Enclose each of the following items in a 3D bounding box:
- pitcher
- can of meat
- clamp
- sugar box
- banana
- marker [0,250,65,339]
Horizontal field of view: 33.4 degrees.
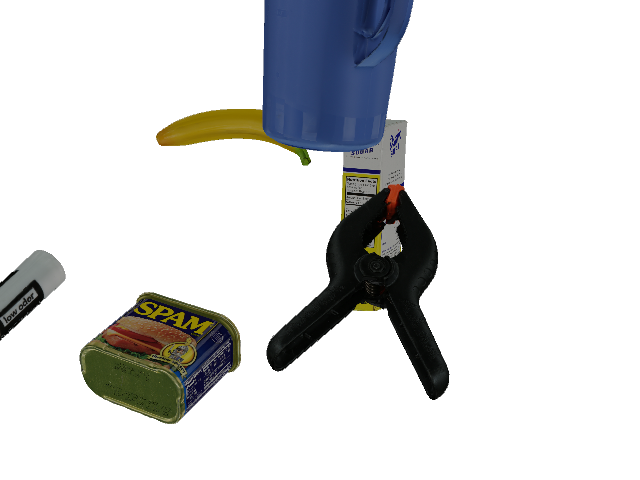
[{"bbox_3d":[0.017,-0.200,0.900,0.145,0.243,0.149,8,17,11],"label":"pitcher"},{"bbox_3d":[-0.129,0.093,0.855,0.102,0.057,0.083,16,33,23],"label":"can of meat"},{"bbox_3d":[0.028,0.032,0.741,0.120,0.171,0.039,6,-41,-2],"label":"clamp"},{"bbox_3d":[0.050,-0.027,1.025,0.048,0.176,0.093,3,10,18],"label":"sugar box"},{"bbox_3d":[-0.099,-0.133,1.296,0.198,0.037,0.069,7,41,15],"label":"banana"},{"bbox_3d":[-0.153,0.047,0.447,0.020,0.020,0.121,0,36,38],"label":"marker"}]
